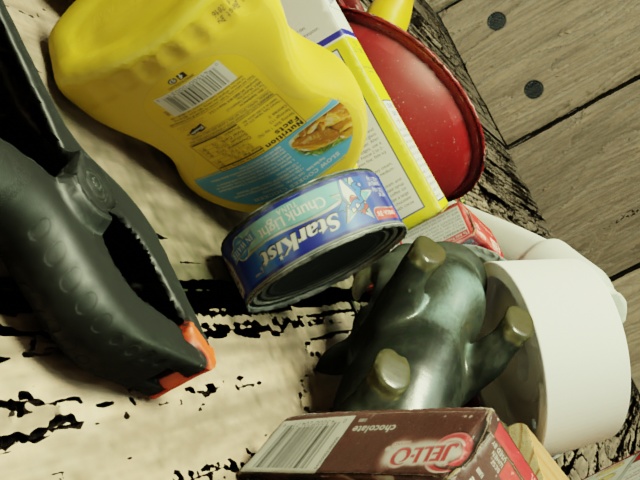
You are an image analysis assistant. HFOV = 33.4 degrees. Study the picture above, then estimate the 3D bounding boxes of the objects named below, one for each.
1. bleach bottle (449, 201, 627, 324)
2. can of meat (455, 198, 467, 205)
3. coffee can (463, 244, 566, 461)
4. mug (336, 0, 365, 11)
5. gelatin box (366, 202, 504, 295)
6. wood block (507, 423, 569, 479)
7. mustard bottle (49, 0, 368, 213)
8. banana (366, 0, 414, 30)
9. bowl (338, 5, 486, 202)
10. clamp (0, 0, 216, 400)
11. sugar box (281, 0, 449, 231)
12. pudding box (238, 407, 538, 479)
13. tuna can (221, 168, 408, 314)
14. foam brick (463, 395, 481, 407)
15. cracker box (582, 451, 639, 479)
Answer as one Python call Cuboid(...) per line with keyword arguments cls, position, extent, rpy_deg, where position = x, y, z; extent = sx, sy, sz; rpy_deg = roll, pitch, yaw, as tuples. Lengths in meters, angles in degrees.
Cuboid(cls="bleach bottle", position=(0.156, 0.032, 0.826), extent=(0.102, 0.068, 0.251), rpy_deg=(50, -8, -20))
Cuboid(cls="can of meat", position=(0.094, -0.053, 0.989), extent=(0.084, 0.057, 0.102), rpy_deg=(66, 16, 7))
Cuboid(cls="coffee can", position=(0.110, 0.081, 0.707), extent=(0.140, 0.103, 0.103), rpy_deg=(46, 21, -46))
Cuboid(cls="mug", position=(-0.018, -0.154, 0.749), extent=(0.093, 0.081, 0.117), rpy_deg=(60, 15, -5))
Cuboid(cls="gelatin box", position=(0.075, 0.014, 0.738), extent=(0.073, 0.089, 0.030), rpy_deg=(33, 33, -61))
Cuboid(cls="wood block", position=(0.118, 0.197, 0.552), extent=(0.206, 0.090, 0.091), rpy_deg=(50, 19, -36))
Cuboid(cls="mustard bottle", position=(-0.031, -0.060, 0.504), extent=(0.191, 0.096, 0.058), rpy_deg=(40, 24, -53))
Cuboid(cls="banana", position=(0.044, -0.100, 0.820), extent=(0.037, 0.069, 0.198), rpy_deg=(19, -63, 51))
Cuboid(cls="bowl", position=(0.022, -0.067, 0.681), extent=(0.055, 0.162, 0.162), rpy_deg=(-50, 118, -27))
Cuboid(cls="clamp", position=(-0.091, -0.020, 0.351), extent=(0.120, 0.039, 0.171), rpy_deg=(-93, 157, -48))
Cuboid(cls="sugar box", position=(-0.009, -0.073, 0.610), extent=(0.176, 0.093, 0.048), rpy_deg=(62, 15, 2))
Cuboid(cls="pudding box", position=(0.036, 0.107, 0.401), extent=(0.039, 0.114, 0.090), rpy_deg=(-48, 114, -35))
Cuboid(cls="tuna can", position=(-0.003, 0.001, 0.510), extent=(0.034, 0.086, 0.086), rpy_deg=(63, 15, 13))
Cuboid(cls="foam brick", position=(0.072, 0.117, 0.613), extent=(0.078, 0.053, 0.051), rpy_deg=(49, 19, -41))
Cuboid(cls="cracker box", position=(0.226, 0.201, 0.756), extent=(0.072, 0.164, 0.213), rpy_deg=(62, 15, 11))
